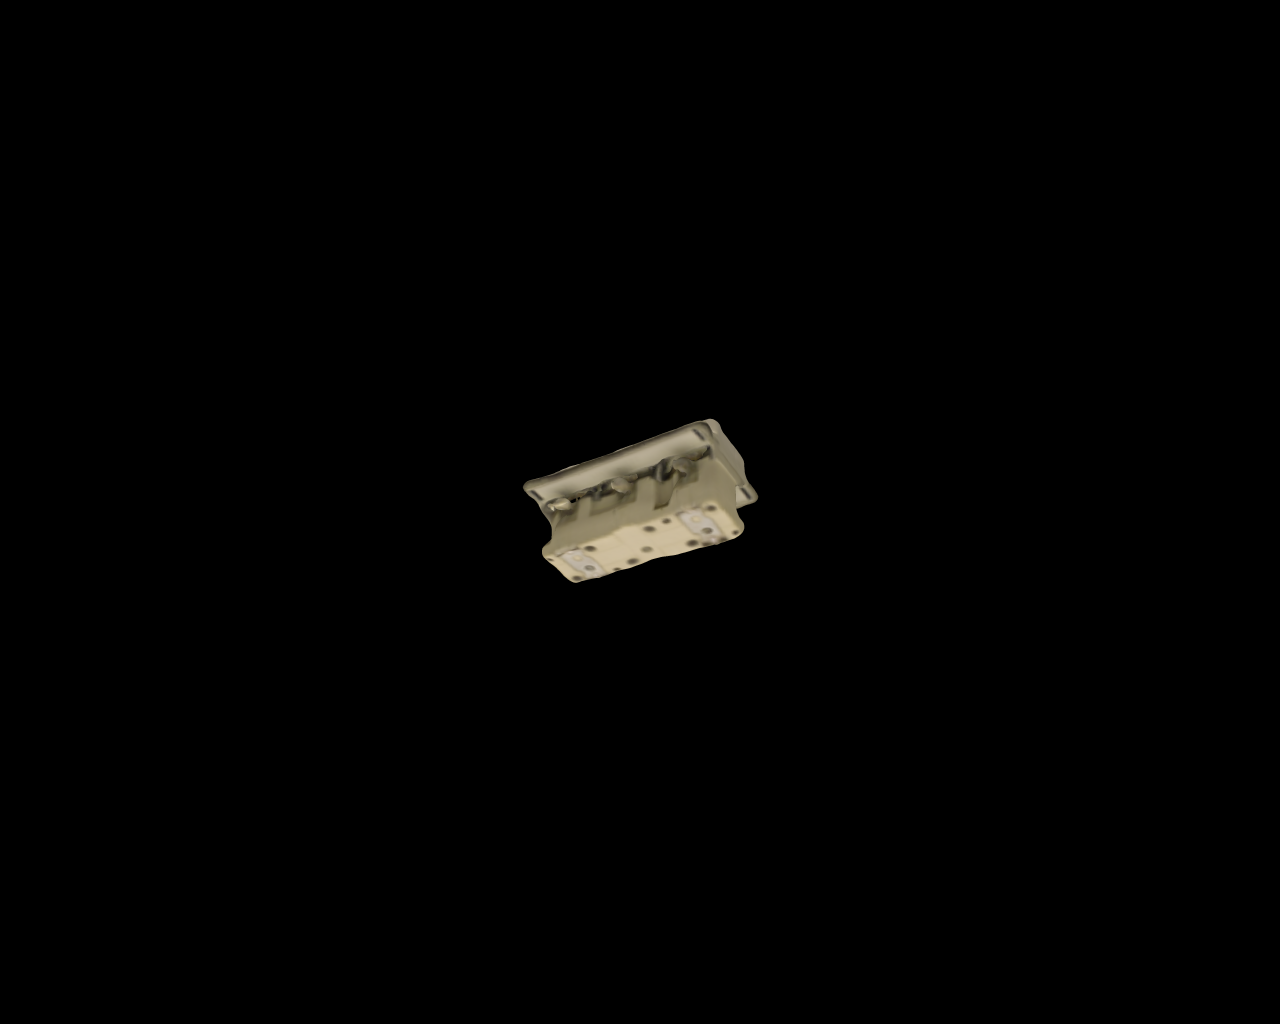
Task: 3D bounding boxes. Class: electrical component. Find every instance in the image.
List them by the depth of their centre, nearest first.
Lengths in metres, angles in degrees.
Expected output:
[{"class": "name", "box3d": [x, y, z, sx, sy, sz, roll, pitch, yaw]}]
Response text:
[{"class": "electrical component", "box3d": [0.001, -0.003, 0.650, 0.121, 0.063, 0.078, -17, -40, 22]}]
